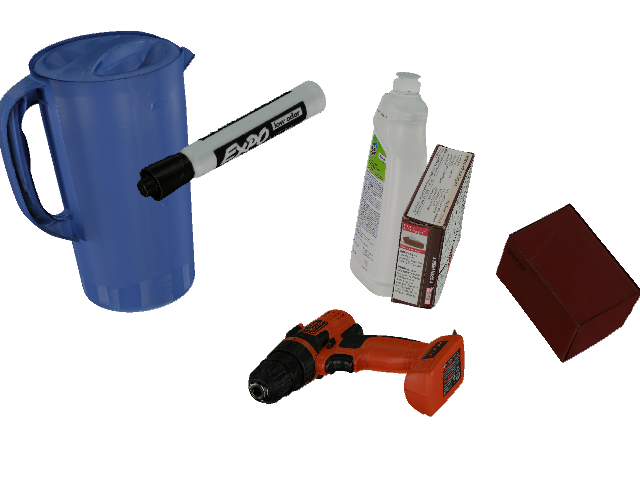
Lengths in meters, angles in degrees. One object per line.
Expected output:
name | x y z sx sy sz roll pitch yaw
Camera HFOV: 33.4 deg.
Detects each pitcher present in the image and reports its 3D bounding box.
pitcher | -0.188 -0.057 0.968 0.149 0.243 0.145 1 29 6

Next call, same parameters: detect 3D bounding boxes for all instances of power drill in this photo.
power drill | 0.040 0.128 1.094 0.188 0.057 0.184 8 23 28

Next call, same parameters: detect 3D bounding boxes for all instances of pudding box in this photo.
pudding box | 0.093 -0.012 0.880 0.039 0.090 0.113 12 39 12

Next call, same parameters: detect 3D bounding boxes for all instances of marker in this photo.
marker | -0.046 -0.054 0.567 0.120 0.020 0.020 -32 18 -31

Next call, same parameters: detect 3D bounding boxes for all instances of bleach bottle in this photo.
bleach bottle | 0.088 -0.068 1.243 0.068 0.251 0.103 -2 23 -22

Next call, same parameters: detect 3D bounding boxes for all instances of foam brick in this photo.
foam brick | 0.159 0.027 0.691 0.051 0.078 0.053 -25 -27 -16
